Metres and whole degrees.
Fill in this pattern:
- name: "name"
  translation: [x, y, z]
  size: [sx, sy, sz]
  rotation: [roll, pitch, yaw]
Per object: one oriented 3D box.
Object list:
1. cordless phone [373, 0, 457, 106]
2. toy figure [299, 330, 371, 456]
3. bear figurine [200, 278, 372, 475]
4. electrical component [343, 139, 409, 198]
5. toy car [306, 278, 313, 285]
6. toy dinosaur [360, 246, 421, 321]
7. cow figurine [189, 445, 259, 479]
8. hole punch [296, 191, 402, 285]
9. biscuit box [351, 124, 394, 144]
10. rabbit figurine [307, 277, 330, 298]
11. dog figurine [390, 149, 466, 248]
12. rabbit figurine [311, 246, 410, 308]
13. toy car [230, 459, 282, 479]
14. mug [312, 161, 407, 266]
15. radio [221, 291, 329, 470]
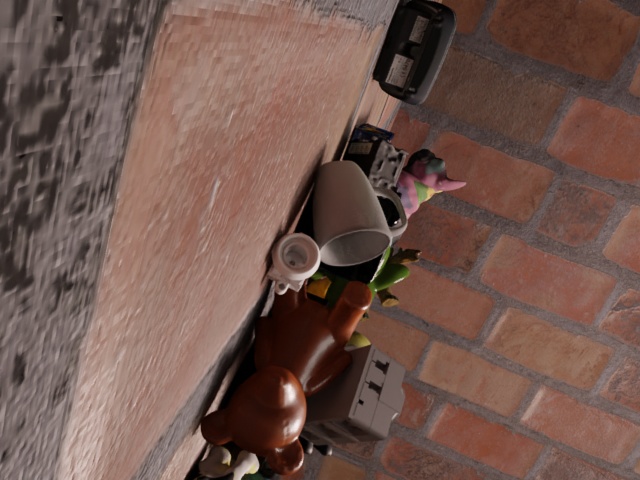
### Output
- name: "cordless phone"
  translation: [0.147, -0.300, 0.844]
  size: [0.184, 0.089, 0.146]
  rotation: [-69, 179, -65]
- name: "toy figure"
  translation: [0.017, 0.217, 0.782]
  size: [0.082, 0.089, 0.180]
  rotation: [18, 98, -50]
- name: "bear figurine"
  translation: [-0.034, 0.128, 0.568]
  size: [0.196, 0.120, 0.131]
  rotation: [-53, 163, -53]
- name: "electrical component"
  translation: [0.062, -0.078, 0.788]
  size: [0.134, 0.058, 0.115]
  rotation: [-69, -157, 3]
- name: "toy car"
  translation: [-0.005, 0.085, 1.137]
  size: [0.089, 0.053, 0.202]
  rotation: [-66, 176, -65]
- name: "toy dinosaur"
  translation: [0.078, 0.074, 1.177]
  size: [0.471, 0.105, 0.198]
  rotation: [-32, -140, 59]
- name: "cow figurine"
  translation: [-0.124, 0.337, 0.630]
  size: [0.098, 0.068, 0.167]
  rotation: [-20, 116, -69]
- name: "hole punch"
  translation: [0.029, -0.008, 0.691]
  size: [0.092, 0.116, 0.142]
  rotation: [137, -24, -81]
- name: "biscuit box"
  translation: [0.089, -0.165, 0.944]
  size: [0.203, 0.059, 0.062]
  rotation: [-55, 167, -72]
- name: "rabbit figurine"
  translation: [-0.017, 0.157, 0.976]
  size: [0.173, 0.122, 0.162]
  rotation: [-44, 162, -28]
- name: "dog figurine"
  translation: [0.159, -0.068, 1.001]
  size: [0.108, 0.219, 0.191]
  rotation: [169, -87, -79]
- name: "rabbit figurine"
  translation: [0.061, 0.065, 0.854]
  size: [0.159, 0.121, 0.170]
  rotation: [-30, -159, 19]
- name: "toy car"
  translation: [-0.098, 0.312, 0.769]
  size: [0.162, 0.103, 0.109]
  rotation: [-72, 177, -59]
- name: "mug"
  translation: [0.039, -0.038, 0.604]
  size: [0.080, 0.110, 0.107]
  rotation: [91, -14, -63]
- name: "radio"
  translation: [-0.063, 0.183, 0.734]
  size: [0.230, 0.073, 0.131]
  rotation: [-63, 174, -49]
